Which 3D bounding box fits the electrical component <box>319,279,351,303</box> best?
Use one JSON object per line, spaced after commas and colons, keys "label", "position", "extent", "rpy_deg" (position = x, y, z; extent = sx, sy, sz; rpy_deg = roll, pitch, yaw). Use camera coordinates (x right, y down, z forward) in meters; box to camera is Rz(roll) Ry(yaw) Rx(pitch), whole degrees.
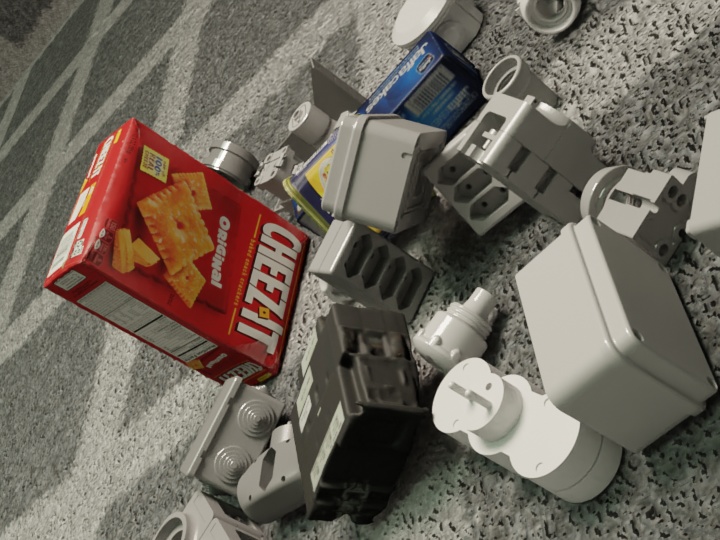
{"label": "electrical component", "position": [-0.018, -0.001, 0.936], "extent": [0.035, 0.035, 0.061], "rpy_deg": [-43, 28, 26]}

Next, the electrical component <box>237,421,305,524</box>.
{"label": "electrical component", "position": [-0.052, 0.146, 0.827], "extent": [0.077, 0.043, 0.079], "rpy_deg": [-35, 34, 36]}

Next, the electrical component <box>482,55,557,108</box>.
{"label": "electrical component", "position": [0.125, -0.137, 0.832], "extent": [0.040, 0.046, 0.040], "rpy_deg": [-39, 32, 31]}

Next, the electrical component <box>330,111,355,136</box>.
{"label": "electrical component", "position": [-0.001, -0.126, 1.028], "extent": [0.066, 0.048, 0.055], "rpy_deg": [-64, 20, -12]}

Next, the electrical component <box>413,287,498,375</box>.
{"label": "electrical component", "position": [0.070, 0.041, 0.739], "extent": [0.062, 0.048, 0.048], "rpy_deg": [-53, 27, -9]}

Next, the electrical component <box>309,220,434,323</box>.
{"label": "electrical component", "position": [0.000, 0.000, 0.851], "extent": [0.076, 0.083, 0.047], "rpy_deg": [6, 66, 60]}

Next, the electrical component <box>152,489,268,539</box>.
{"label": "electrical component", "position": [-0.108, 0.239, 0.799], "extent": [0.089, 0.062, 0.150], "rpy_deg": [-57, 27, 0]}

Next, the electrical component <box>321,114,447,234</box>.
{"label": "electrical component", "position": [0.020, -0.075, 0.809], "extent": [0.113, 0.057, 0.078], "rpy_deg": [-28, -47, -72]}

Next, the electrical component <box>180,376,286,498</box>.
{"label": "electrical component", "position": [-0.105, 0.139, 0.889], "extent": [0.099, 0.048, 0.100], "rpy_deg": [-64, 8, -13]}

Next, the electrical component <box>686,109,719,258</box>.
{"label": "electrical component", "position": [0.221, -0.050, 0.567], "extent": [0.061, 0.062, 0.096], "rpy_deg": [-19, 45, 50]}

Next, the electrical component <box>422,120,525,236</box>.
{"label": "electrical component", "position": [0.093, -0.075, 0.806], "extent": [0.047, 0.065, 0.076], "rpy_deg": [-40, 5, 30]}

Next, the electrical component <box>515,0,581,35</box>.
{"label": "electrical component", "position": [0.155, -0.224, 0.876], "extent": [0.066, 0.048, 0.055], "rpy_deg": [-37, 26, 34]}

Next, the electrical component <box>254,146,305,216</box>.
{"label": "electrical component", "position": [-0.067, -0.089, 1.075], "extent": [0.081, 0.064, 0.042], "rpy_deg": [-16, 46, 53]}

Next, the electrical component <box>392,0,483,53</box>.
{"label": "electrical component", "position": [0.072, -0.234, 1.013], "extent": [0.080, 0.051, 0.080], "rpy_deg": [-39, 32, 31]}

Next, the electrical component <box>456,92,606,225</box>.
{"label": "electrical component", "position": [0.121, -0.077, 0.727], "extent": [0.055, 0.089, 0.050], "rpy_deg": [-56, 27, 3]}

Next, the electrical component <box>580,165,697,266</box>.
{"label": "electrical component", "position": [0.169, -0.037, 0.658], "extent": [0.066, 0.048, 0.055], "rpy_deg": [-58, 35, -1]}

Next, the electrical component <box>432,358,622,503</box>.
{"label": "electrical component", "position": [0.084, 0.085, 0.636], "extent": [0.052, 0.074, 0.138], "rpy_deg": [-60, 28, -6]}

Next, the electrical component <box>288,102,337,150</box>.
{"label": "electrical component", "position": [-0.039, -0.138, 1.078], "extent": [0.044, 0.065, 0.044], "rpy_deg": [-39, 33, 31]}

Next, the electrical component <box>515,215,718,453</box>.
{"label": "electrical component", "position": [0.140, 0.033, 0.596], "extent": [0.057, 0.078, 0.113], "rpy_deg": [-45, 30, 28]}
